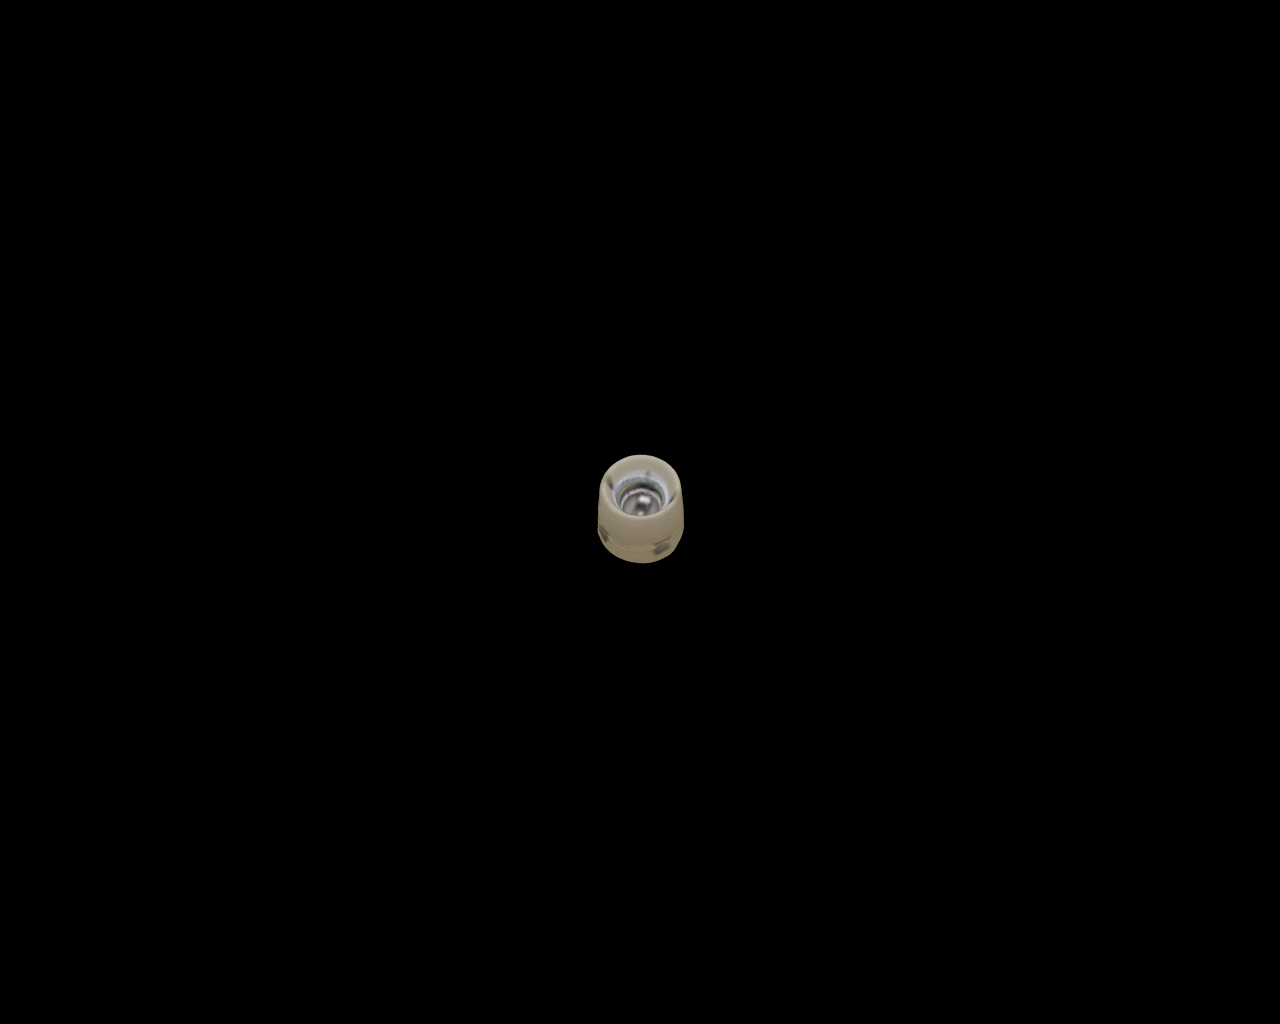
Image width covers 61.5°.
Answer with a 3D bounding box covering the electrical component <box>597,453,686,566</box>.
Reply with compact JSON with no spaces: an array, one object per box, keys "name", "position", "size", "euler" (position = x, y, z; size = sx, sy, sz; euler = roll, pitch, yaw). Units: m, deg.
[{"name":"electrical component","position":[0.001,-0.003,0.650],"size":[0.055,0.055,0.047],"euler":[0,-34,0]}]
